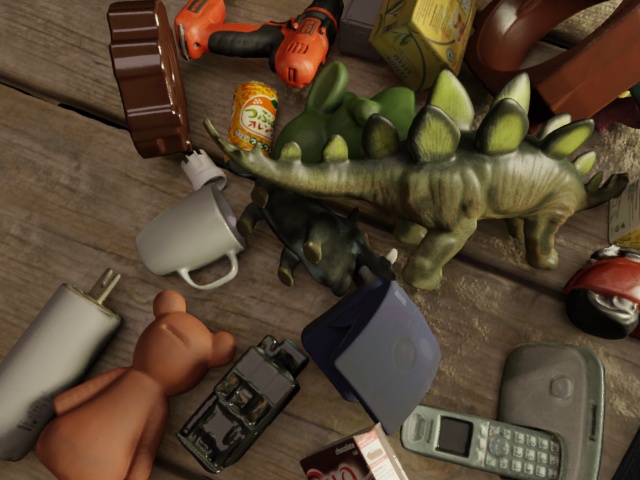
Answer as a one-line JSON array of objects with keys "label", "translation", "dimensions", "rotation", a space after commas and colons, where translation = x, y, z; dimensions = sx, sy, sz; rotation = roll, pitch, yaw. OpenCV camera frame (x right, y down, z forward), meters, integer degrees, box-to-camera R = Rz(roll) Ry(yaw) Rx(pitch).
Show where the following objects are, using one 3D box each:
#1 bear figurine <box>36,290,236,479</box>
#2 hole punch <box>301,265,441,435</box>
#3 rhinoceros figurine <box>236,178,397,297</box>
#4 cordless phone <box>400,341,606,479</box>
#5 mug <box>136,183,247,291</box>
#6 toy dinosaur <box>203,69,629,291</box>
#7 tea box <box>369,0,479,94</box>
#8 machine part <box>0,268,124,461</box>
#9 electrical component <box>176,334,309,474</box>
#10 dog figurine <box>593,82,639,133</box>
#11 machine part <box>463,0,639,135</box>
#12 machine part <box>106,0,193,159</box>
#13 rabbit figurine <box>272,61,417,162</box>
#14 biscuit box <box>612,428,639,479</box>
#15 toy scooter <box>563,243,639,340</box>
[{"label": "bear figurine", "translation": [-0.181, 0.159, 0.544], "dimensions": [0.120, 0.131, 0.196], "rotation": [33, 58, 9]}, {"label": "hole punch", "translation": [0.060, 0.110, 0.529], "dimensions": [0.116, 0.092, 0.142], "rotation": [-39, 108, -7]}, {"label": "rhinoceros figurine", "translation": [-0.001, -0.002, 0.588], "dimensions": [0.190, 0.073, 0.112], "rotation": [41, 42, 8]}, {"label": "cordless phone", "translation": [0.179, 0.167, 0.540], "dimensions": [0.184, 0.088, 0.146], "rotation": [11, 73, 9]}, {"label": "mug", "translation": [-0.142, 0.007, 0.600], "dimensions": [0.107, 0.080, 0.109], "rotation": [-25, 78, 4]}, {"label": "toy dinosaur", "translation": [0.127, -0.058, 0.519], "dimensions": [0.471, 0.198, 0.105], "rotation": [-6, 38, -19]}, {"label": "tea box", "translation": [0.132, -0.277, 0.649], "dimensions": [0.098, 0.068, 0.169], "rotation": [39, 61, -32]}, {"label": "machine part", "translation": [-0.286, 0.133, 0.558], "dimensions": [0.079, 0.079, 0.243], "rotation": [30, 74, 10]}, {"label": "electrical component", "translation": [-0.067, 0.155, 0.528], "dimensions": [0.058, 0.115, 0.134], "rotation": [41, 79, 10]}, {"label": "dog figurine", "translation": [0.415, -0.174, 0.579], "dimensions": [0.219, 0.108, 0.191], "rotation": [20, 74, 43]}, {"label": "machine part", "translation": [0.272, -0.228, 0.592], "dimensions": [0.201, 0.087, 0.201], "rotation": [-38, 36, 21]}, {"label": "machine part", "translation": [-0.187, -0.181, 0.605], "dimensions": [0.056, 0.179, 0.179], "rotation": [-10, 73, -6]}, {"label": "rabbit figurine", "translation": [0.025, -0.125, 0.618], "dimensions": [0.170, 0.121, 0.159], "rotation": [-5, 68, 13]}, {"label": "biscuit box", "translation": [0.312, 0.267, 0.514], "dimensions": [0.059, 0.062, 0.202], "rotation": [35, 77, 10]}, {"label": "toy scooter", "translation": [0.360, 0.056, 0.574], "dimensions": [0.184, 0.075, 0.135], "rotation": [23, 69, 9]}]
